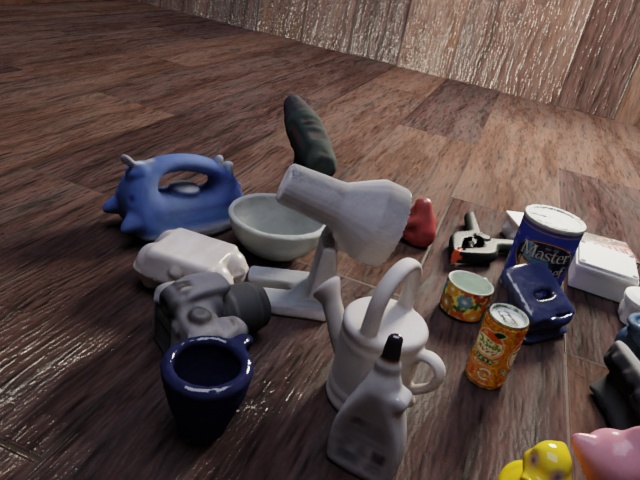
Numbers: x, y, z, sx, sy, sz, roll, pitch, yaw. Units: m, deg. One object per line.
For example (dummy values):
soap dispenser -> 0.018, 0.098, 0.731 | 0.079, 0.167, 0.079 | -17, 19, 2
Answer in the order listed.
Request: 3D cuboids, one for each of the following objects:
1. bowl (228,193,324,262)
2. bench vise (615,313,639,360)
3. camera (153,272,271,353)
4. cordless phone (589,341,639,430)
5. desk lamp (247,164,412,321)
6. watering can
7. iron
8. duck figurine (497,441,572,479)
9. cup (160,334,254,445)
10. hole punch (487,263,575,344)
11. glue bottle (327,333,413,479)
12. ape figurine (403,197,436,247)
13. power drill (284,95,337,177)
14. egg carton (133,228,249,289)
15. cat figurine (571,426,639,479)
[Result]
bowl -> -0.072, -0.012, 0.953 | 0.167, 0.075, 0.167 | 9, 28, -5
bench vise -> 0.510, 0.128, 0.756 | 0.122, 0.220, 0.206 | -6, 32, -29
camera -> -0.121, 0.095, 0.705 | 0.137, 0.101, 0.142 | -12, 35, -37
cordless phone -> 0.425, 0.157, 0.704 | 0.094, 0.185, 0.147 | 7, 28, -8
desk lamp -> 0.007, 0.003, 0.805 | 0.203, 0.213, 0.118 | 7, 28, -7
watering can -> 0.065, 0.104, 0.658 | 0.172, 0.194, 0.101 | 17, 28, 11
iron -> -0.222, -0.086, 0.963 | 0.259, 0.141, 0.118 | -13, 36, -38
duck figurine -> 0.228, 0.240, 0.582 | 0.077, 0.086, 0.105 | 32, 34, 34
cup -> -0.113, 0.156, 0.600 | 0.091, 0.095, 0.118 | 23, 30, 21
hole punch -> 0.335, 0.095, 0.889 | 0.109, 0.091, 0.100 | -6, 32, -30
glue bottle -> 0.057, 0.164, 0.567 | 0.078, 0.173, 0.037 | 23, 30, 21
ape figurine -> 0.190, -0.038, 1.083 | 0.078, 0.092, 0.076 | 0, 30, -20
power drill -> -0.037, -0.138, 1.058 | 0.076, 0.208, 0.229 | -1, 30, -22
egg carton -> -0.183, 0.040, 0.820 | 0.150, 0.069, 0.107 | 17, 28, 11
cat figurine -> 0.310, 0.243, 0.572 | 0.127, 0.118, 0.067 | 31, 33, 32
